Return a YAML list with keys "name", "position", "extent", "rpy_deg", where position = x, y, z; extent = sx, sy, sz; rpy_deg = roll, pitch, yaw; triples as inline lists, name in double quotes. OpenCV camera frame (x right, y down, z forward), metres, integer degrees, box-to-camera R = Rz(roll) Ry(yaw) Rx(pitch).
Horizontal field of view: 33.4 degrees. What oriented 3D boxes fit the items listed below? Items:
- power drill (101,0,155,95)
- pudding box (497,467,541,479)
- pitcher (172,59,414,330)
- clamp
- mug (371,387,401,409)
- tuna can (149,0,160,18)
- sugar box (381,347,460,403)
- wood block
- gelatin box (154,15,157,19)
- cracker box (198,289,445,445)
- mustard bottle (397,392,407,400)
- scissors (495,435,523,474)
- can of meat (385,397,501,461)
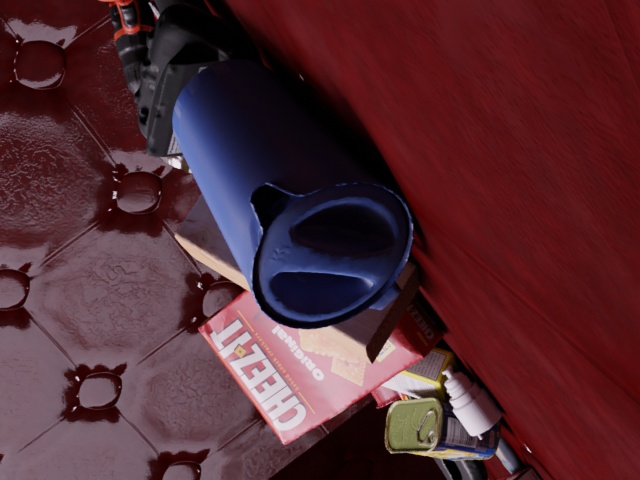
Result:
- name: "power drill"
  position: [-0.227, -0.275, 1.233]
  extent: [0.188, 0.057, 0.184]
  rpy_deg: [93, 164, -77]
- name: "pudding box"
  position: [0.243, 0.315, 1.201]
  extent: [0.113, 0.039, 0.090]
  rpy_deg: [52, 159, 9]
- name: "pitcher"
  position: [-0.029, -0.044, 0.875]
  extent: [0.243, 0.144, 0.149]
  rpy_deg: [-125, 32, -47]
- name: "clamp"
  position: [0.163, 0.243, 1.290]
  extent: [0.165, 0.036, 0.210]
  rpy_deg: [17, 134, 63]
- name: "mug"
  position: [0.104, 0.177, 1.513]
  extent: [0.081, 0.093, 0.117]
  rpy_deg: [58, 146, 3]
- name: "tuna can"
  position: [-0.158, -0.246, 1.226]
  extent: [0.086, 0.033, 0.086]
  rpy_deg: [53, 176, 5]
- name: "sugar box"
  position: [0.068, 0.131, 1.195]
  extent: [0.176, 0.048, 0.093]
  rpy_deg: [19, 160, 23]
- name: "wood block"
  position: [-0.019, 0.021, 0.996]
  extent: [0.206, 0.091, 0.090]
  rpy_deg: [29, 170, 14]
- name: "gelatin box"
  position: [-0.171, -0.256, 1.321]
  extent: [0.073, 0.030, 0.089]
  rpy_deg: [55, 175, -21]
- name: "cracker box"
  position: [-0.003, 0.096, 1.123]
  extent: [0.164, 0.214, 0.072]
  rpy_deg: [53, -148, 2]
- name: "mustard bottle"
  position: [0.125, 0.182, 1.415]
  extent: [0.192, 0.058, 0.096]
  rpy_deg: [53, 161, 20]
- name: "scissors"
  position: [0.240, 0.279, 1.235]
  extent: [0.202, 0.016, 0.096]
  rpy_deg: [50, 174, 38]
- name: "can of meat"
  position: [0.133, 0.207, 1.152]
  extent: [0.083, 0.057, 0.102]
  rpy_deg: [15, 162, -26]
